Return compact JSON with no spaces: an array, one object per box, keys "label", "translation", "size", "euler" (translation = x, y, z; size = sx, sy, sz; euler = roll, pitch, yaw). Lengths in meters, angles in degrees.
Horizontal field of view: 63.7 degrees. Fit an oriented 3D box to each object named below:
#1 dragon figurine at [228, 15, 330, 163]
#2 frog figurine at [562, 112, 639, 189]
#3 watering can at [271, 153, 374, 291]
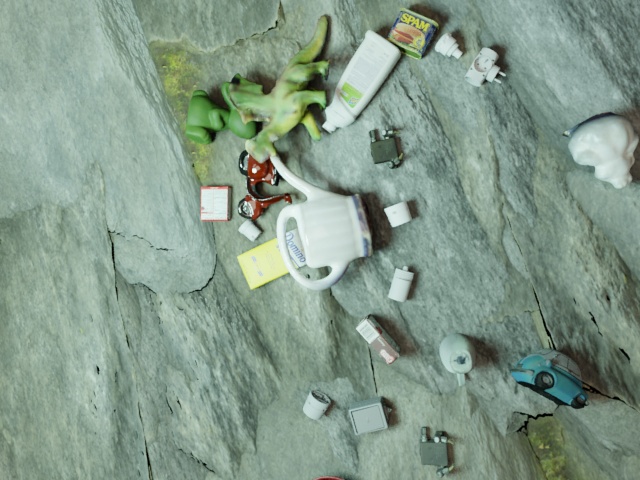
[{"label":"dragon figurine","translation":[-0.101,-0.366,1.238],"size":[0.243,0.120,0.417],"euler":[2,71,-1]},{"label":"frog figurine","translation":[0.619,-0.188,1.112],"size":[0.138,0.121,0.161],"euler":[-13,74,-9]},{"label":"watering can","translation":[0.004,-0.061,1.210],"size":[0.225,0.103,0.350],"euler":[-11,81,-6]}]
